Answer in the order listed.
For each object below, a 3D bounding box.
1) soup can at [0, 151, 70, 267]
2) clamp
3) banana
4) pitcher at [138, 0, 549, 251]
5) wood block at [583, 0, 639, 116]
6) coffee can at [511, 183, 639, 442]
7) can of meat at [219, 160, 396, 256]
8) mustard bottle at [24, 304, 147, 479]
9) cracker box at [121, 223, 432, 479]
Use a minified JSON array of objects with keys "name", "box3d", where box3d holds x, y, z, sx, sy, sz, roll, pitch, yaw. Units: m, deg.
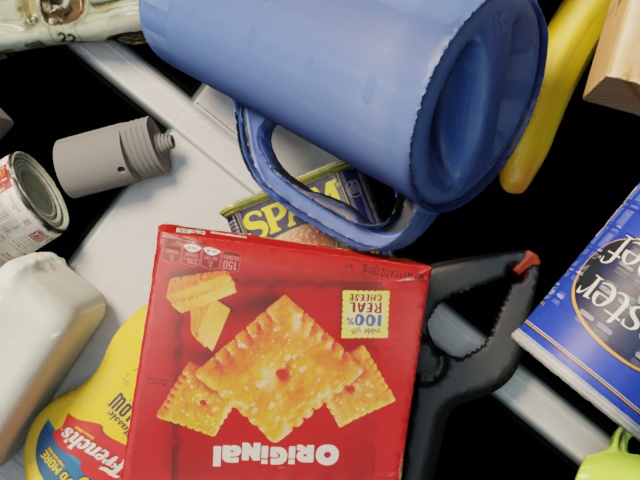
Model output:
[{"name":"soup can","box3d":[-0.239,-0.010,0.758,0.102,0.068,0.068,-30,83,9]},{"name":"clamp","box3d":[0.071,0.090,0.706,0.210,0.036,0.164,-37,85,6]},{"name":"banana","box3d":[0.159,-0.119,0.676,0.037,0.069,0.198,30,92,-7]},{"name":"pitcher","box3d":[0.001,-0.111,0.654,0.243,0.145,0.149,28,59,32]},{"name":"wood block","box3d":[0.223,-0.171,0.593,0.090,0.091,0.206,17,91,6]},{"name":"coffee can","box3d":[0.200,0.037,0.644,0.103,0.102,0.140,39,93,10]},{"name":"can of meat","box3d":[-0.005,0.001,0.715,0.102,0.057,0.084,-21,87,10]},{"name":"mustard bottle","box3d":[-0.147,0.140,0.740,0.096,0.058,0.192,45,98,2]},{"name":"cracker box","box3d":[-0.032,0.106,0.642,0.164,0.072,0.214,9,91,-7]}]
